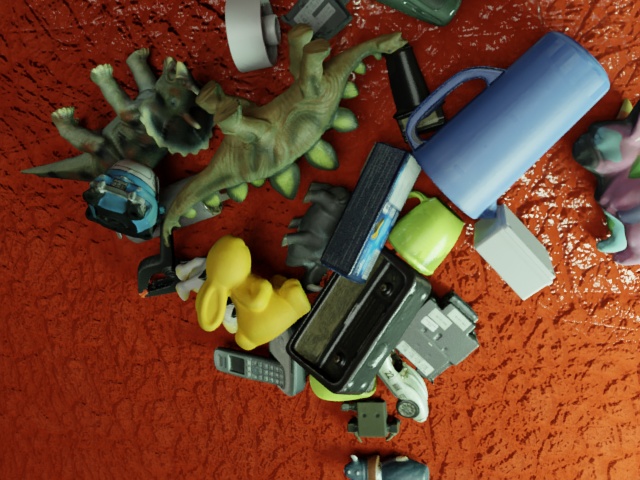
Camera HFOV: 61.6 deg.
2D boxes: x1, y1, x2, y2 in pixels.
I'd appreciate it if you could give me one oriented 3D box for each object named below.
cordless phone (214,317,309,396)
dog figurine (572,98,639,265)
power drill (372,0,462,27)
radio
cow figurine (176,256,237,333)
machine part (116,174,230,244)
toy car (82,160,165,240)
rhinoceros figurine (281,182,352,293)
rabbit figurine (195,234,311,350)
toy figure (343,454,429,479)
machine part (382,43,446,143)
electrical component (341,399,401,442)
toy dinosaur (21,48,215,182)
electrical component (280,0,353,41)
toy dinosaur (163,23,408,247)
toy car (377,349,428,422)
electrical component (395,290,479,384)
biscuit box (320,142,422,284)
[{"bbox_3d":[-0.106,0.188,0.959,0.184,0.089,0.146,6,110,17],"label":"cordless phone"},{"bbox_3d":[0.440,-0.080,0.711,0.192,0.108,0.219,-3,105,17],"label":"dog figurine"},{"bbox_3d":[0.086,-0.345,0.653,0.232,0.207,0.086,23,87,-12],"label":"power drill"},{"bbox_3d":[0.060,0.120,0.837,0.131,0.073,0.229,37,99,36],"label":"radio"},{"bbox_3d":[-0.166,0.092,0.932,0.098,0.068,0.167,-28,130,14],"label":"cow figurine"},{"bbox_3d":[-0.256,-0.054,0.915,0.243,0.079,0.079,-17,104,21],"label":"machine part"},{"bbox_3d":[-0.294,-0.070,0.821,0.109,0.161,0.103,19,68,-6],"label":"toy car"},{"bbox_3d":[-0.002,-0.003,0.874,0.112,0.073,0.190,19,111,-4],"label":"rhinoceros figurine"},{"bbox_3d":[-0.124,0.077,0.852,0.162,0.122,0.173,-33,108,-6],"label":"rabbit figurine"},{"bbox_3d":[0.122,0.432,0.995,0.155,0.064,0.057,-1,146,20],"label":"toy figure"},{"bbox_3d":[0.132,-0.217,0.780,0.084,0.039,0.138,-17,105,28],"label":"machine part"},{"bbox_3d":[0.094,0.329,0.976,0.102,0.045,0.078,-11,77,15],"label":"electrical component"},{"bbox_3d":[-0.317,-0.165,0.878,0.405,0.131,0.192,-35,97,29],"label":"toy dinosaur"},{"bbox_3d":[0.011,-0.331,0.766,0.119,0.048,0.075,-37,97,24],"label":"electrical component"},{"bbox_3d":[-0.079,-0.143,0.769,0.471,0.105,0.198,-30,136,13],"label":"toy dinosaur"},{"bbox_3d":[0.123,0.219,0.911,0.056,0.073,0.201,-36,97,21],"label":"toy car"},{"bbox_3d":[0.189,0.149,0.874,0.115,0.058,0.134,44,104,-5],"label":"electrical component"},{"bbox_3d":[0.075,-0.039,0.795,0.063,0.059,0.202,27,90,36],"label":"biscuit box"}]
